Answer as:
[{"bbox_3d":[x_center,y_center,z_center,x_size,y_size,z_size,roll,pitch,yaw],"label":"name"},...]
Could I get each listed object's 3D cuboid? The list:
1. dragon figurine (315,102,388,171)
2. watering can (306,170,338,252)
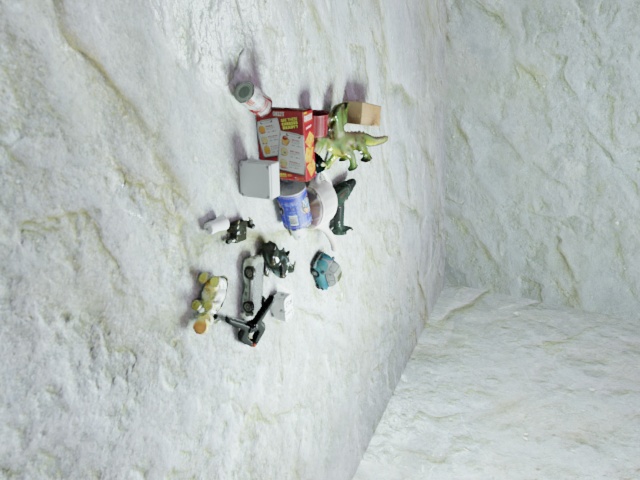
[{"bbox_3d":[0.111,-0.409,1.972,0.123,0.238,0.416,18,43,41],"label":"dragon figurine"},{"bbox_3d":[0.006,-0.096,1.901,0.104,0.344,0.227,-1,15,27],"label":"watering can"}]
